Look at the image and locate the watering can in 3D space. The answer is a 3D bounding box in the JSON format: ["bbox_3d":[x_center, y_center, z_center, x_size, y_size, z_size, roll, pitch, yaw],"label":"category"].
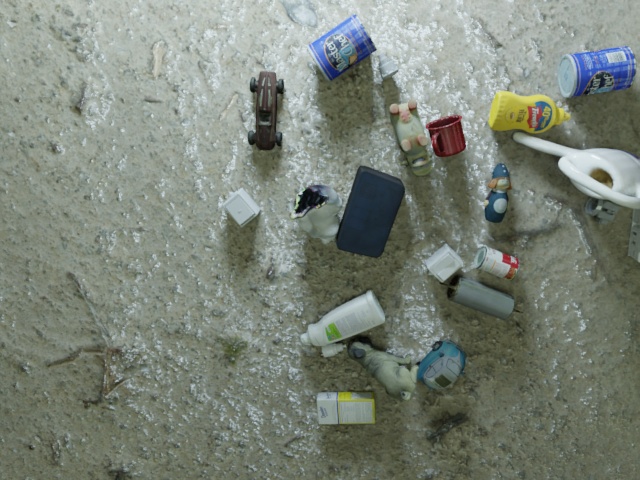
[{"bbox_3d":[0.662,-0.187,1.270,0.225,0.102,0.354,-10,43,-33],"label":"watering can"}]

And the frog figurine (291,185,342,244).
[{"bbox_3d":[0.004,-0.070,1.392,0.137,0.125,0.157,-39,-42,6],"label":"frog figurine"}]
